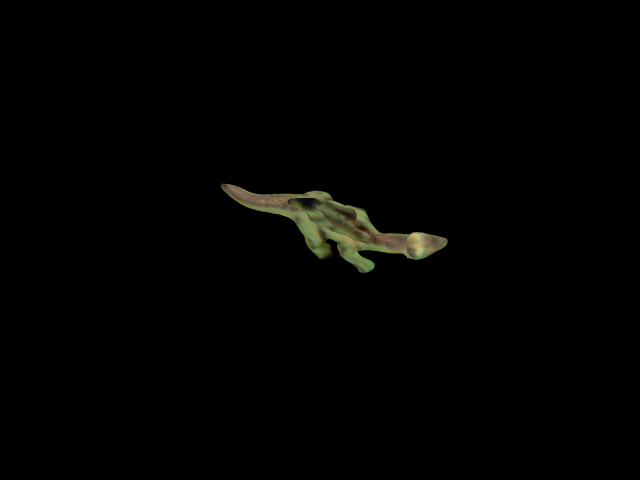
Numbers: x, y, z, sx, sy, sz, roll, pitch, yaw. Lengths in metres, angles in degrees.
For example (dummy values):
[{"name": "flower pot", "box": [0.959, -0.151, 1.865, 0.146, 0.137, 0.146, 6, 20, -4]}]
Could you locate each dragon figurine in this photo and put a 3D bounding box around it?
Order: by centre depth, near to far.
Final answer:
[{"name": "dragon figurine", "box": [0.003, -0.043, 0.850, 0.410, 0.123, 0.240, 18, -9, 3]}]
